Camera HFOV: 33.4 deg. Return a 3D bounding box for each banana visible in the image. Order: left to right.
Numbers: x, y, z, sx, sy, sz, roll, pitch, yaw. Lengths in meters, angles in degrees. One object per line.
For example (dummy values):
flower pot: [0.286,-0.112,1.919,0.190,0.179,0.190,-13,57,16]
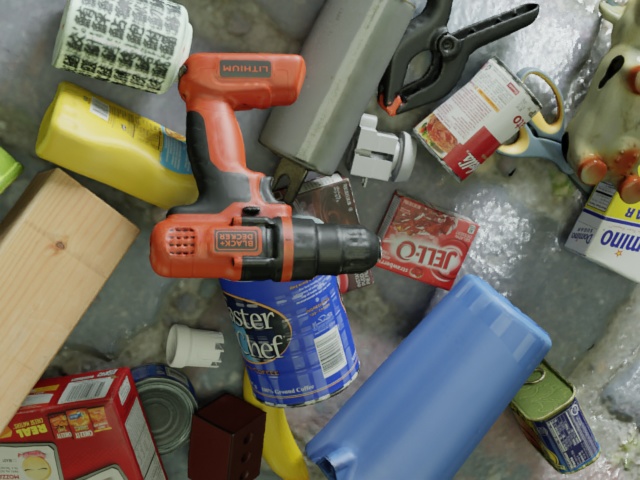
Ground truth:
banana: [-0.041,0.157,1.044,0.069,0.037,0.198,-2,107,-12]

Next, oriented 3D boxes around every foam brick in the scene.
foam brick: [-0.090,0.197,1.020,0.052,0.051,0.078,-28,133,-50]

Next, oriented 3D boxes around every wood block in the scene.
wood block: [-0.253,0.051,0.894,0.090,0.090,0.206,39,74,-21]

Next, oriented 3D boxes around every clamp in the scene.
clamp: [0.107,-0.192,0.971,0.171,0.039,0.120,-44,111,2]

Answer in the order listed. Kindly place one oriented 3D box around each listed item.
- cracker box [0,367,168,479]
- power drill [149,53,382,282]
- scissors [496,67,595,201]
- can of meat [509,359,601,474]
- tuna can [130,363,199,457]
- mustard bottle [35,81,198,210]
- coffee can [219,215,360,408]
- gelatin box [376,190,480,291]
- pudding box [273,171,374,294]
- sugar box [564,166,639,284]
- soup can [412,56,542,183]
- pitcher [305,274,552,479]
cracker box: [-0.227,0.231,0.983,0.164,0.072,0.214,-11,111,10]
power drill: [-0.045,-0.057,0.862,0.184,0.057,0.187,0,71,-10]
scissors: [0.224,-0.072,1.050,0.096,0.016,0.201,-28,111,-3]
can of meat: [0.233,0.178,1.085,0.057,0.102,0.084,-32,114,-4]
tuna can: [-0.159,0.163,1.019,0.086,0.034,0.086,-4,107,-13]
mustard bottle: [-0.144,-0.067,0.917,0.191,0.096,0.058,24,113,-20]
coffee can: [-0.029,0.062,0.944,0.102,0.103,0.140,-18,112,-8]
gelatin box: [0.100,0.002,1.034,0.089,0.030,0.073,20,101,-18]
pudding box: [-0.006,0.001,1.003,0.090,0.039,0.113,-18,110,-7]
sugar box: [0.323,-0.050,1.055,0.093,0.048,0.176,23,93,-25]
soup can: [0.144,-0.111,0.983,0.102,0.068,0.068,-43,112,10]
pitcher: [0.113,0.159,1.039,0.145,0.149,0.243,39,94,-8]
